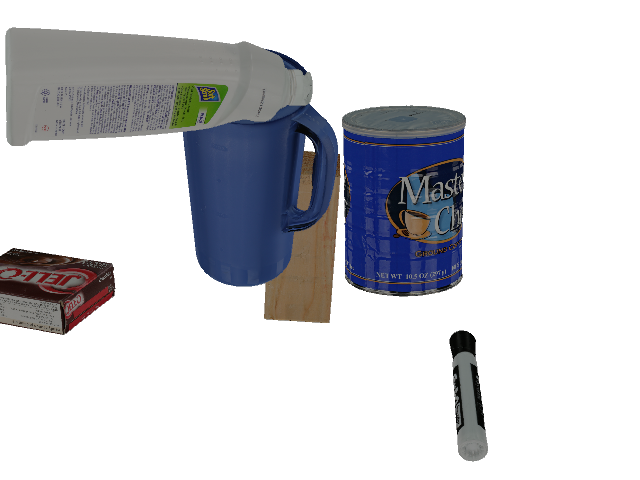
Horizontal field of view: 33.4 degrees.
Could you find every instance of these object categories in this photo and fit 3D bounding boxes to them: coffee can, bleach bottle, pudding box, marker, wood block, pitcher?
[{"bbox_3d":[0.070,-0.036,0.904,0.103,0.140,0.103,-1,18,0],"label":"coffee can"},{"bbox_3d":[-0.132,-0.125,0.891,0.250,0.068,0.103,-1,-30,-16],"label":"bleach bottle"},{"bbox_3d":[-0.258,0.045,0.972,0.114,0.039,0.090,6,21,18],"label":"pudding box"},{"bbox_3d":[0.099,0.101,0.723,0.020,0.020,0.121,0,32,4],"label":"marker"},{"bbox_3d":[-0.025,-0.006,1.398,0.090,0.206,0.091,3,24,-2],"label":"wood block"},{"bbox_3d":[-0.071,-0.065,1.116,0.145,0.243,0.149,-8,44,-12],"label":"pitcher"}]
